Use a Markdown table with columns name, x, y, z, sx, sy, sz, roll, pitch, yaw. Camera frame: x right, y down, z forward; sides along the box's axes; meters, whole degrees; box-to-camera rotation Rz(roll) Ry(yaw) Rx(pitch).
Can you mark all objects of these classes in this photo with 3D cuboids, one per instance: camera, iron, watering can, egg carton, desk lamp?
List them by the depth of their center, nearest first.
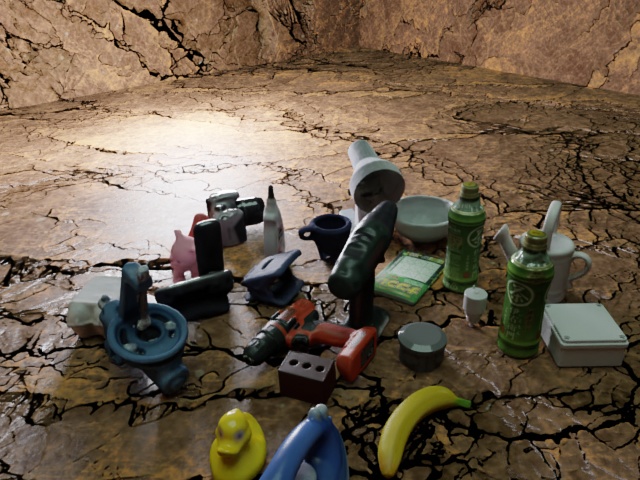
| name | x | y | z | sx | sy | sz | roll | pitch | yaw |
| --- | --- | --- | --- | --- | --- | --- | --- | --- | --- |
| iron | -0.027 | 0.279 | 0.679 | 0.118 | 0.141 | 0.259 | 9 | 30 | 19 |
| egg carton | -0.396 | 0.120 | 1.067 | 0.107 | 0.069 | 0.150 | 2 | 29 | 6 |
| watering can | 0.420 | 0.017 | 1.088 | 0.172 | 0.194 | 0.101 | 3 | 29 | 9 |
| desk lamp | 0.109 | -0.110 | 1.318 | 0.118 | 0.214 | 0.203 | -8 | 29 | -12 |
| camera | -0.196 | -0.065 | 1.367 | 0.137 | 0.101 | 0.142 | -11 | 30 | -17 |

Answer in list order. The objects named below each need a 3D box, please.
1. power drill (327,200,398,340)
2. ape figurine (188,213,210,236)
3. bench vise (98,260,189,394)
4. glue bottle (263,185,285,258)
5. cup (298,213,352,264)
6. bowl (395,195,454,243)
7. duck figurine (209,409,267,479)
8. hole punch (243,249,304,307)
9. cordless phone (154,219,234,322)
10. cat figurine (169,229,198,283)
| name | x | y | z | sx | sy | sz | roll | pitch | yaw |
| --- | --- | --- | --- | --- | --- | --- | --- | --- | --- |
| power drill | 0.082 | 0.063 | 1.004 | 0.075 | 0.208 | 0.230 | 11 | 31 | 22 |
| ape figurine | -0.264 | -0.017 | 1.291 | 0.076 | 0.092 | 0.078 | 2 | 29 | 6 |
| bench vise | -0.301 | 0.122 | 0.899 | 0.206 | 0.220 | 0.122 | 11 | 31 | 23 |
| glue bottle | -0.102 | -0.037 | 1.235 | 0.037 | 0.173 | 0.078 | 2 | 29 | 7 |
| cup | 0.011 | 0.004 | 1.235 | 0.118 | 0.095 | 0.091 | -11 | 30 | -17 |
| bowl | 0.240 | -0.039 | 1.327 | 0.167 | 0.075 | 0.167 | -1 | 28 | 1 |
| duck figurine | -0.112 | 0.265 | 0.768 | 0.077 | 0.086 | 0.104 | 3 | 29 | 9 |
| hole punch | -0.094 | 0.067 | 1.128 | 0.100 | 0.091 | 0.109 | 10 | 30 | 21 |
| cordless phone | -0.239 | 0.052 | 1.064 | 0.148 | 0.185 | 0.093 | -17 | 32 | -26 |
| cat figurine | -0.281 | 0.024 | 1.188 | 0.067 | 0.118 | 0.127 | -11 | 30 | -17 |
